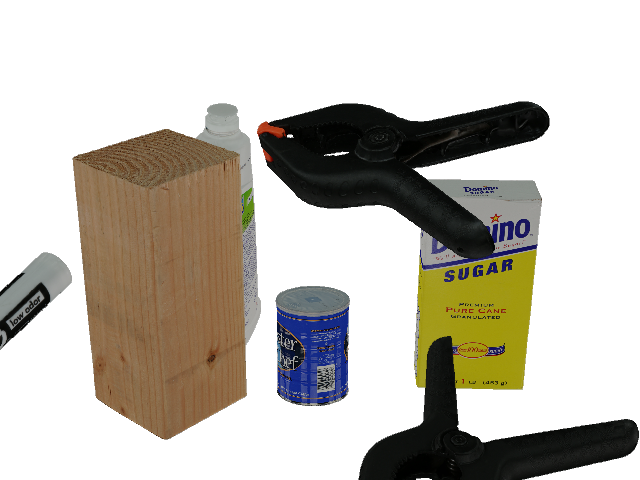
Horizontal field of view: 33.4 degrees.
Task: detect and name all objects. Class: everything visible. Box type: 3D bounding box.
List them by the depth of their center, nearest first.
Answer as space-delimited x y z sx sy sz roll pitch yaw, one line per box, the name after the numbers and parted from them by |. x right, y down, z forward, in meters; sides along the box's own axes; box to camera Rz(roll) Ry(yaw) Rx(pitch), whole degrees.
-0.149 0.048 0.444 0.020 0.020 0.121 0 36 38 | marker
0.039 -0.039 0.615 0.172 0.039 0.120 1 39 20 | clamp
0.085 0.138 0.707 0.209 0.036 0.165 -26 39 -35 | clamp
-0.118 0.032 0.812 0.090 0.206 0.090 22 32 38 | wood block
0.127 0.038 0.880 0.093 0.176 0.048 0 27 2 | sugar box
-0.094 -0.016 1.036 0.068 0.251 0.102 8 32 7 | bleach bottle
-0.011 0.146 1.495 0.103 0.140 0.103 0 18 0 | coffee can
